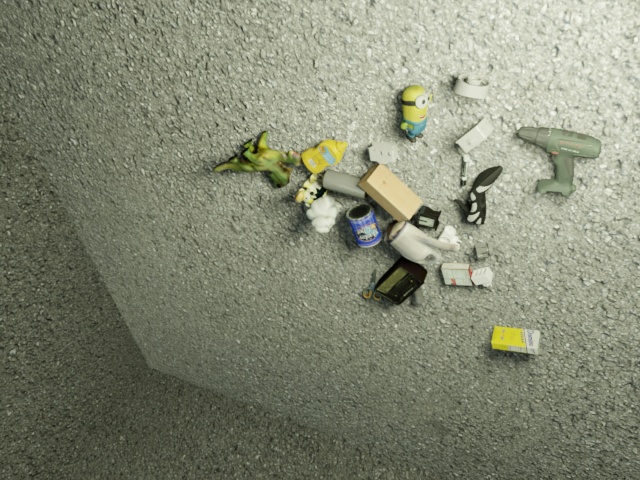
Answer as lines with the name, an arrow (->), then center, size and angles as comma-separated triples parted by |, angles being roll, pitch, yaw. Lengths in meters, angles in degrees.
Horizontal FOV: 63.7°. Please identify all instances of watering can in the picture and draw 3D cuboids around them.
watering can -> 0.362, 0.006, 1.903 | 0.224, 0.105, 0.344 | 36, 162, -5

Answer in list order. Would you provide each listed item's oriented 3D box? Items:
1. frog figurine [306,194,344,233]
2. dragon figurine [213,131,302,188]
frog figurine -> 0.006, -0.101, 2.012 | 0.137, 0.163, 0.120 | 1, 129, 30
dragon figurine -> -0.227, -0.283, 2.034 | 0.406, 0.125, 0.240 | -21, 124, 44
